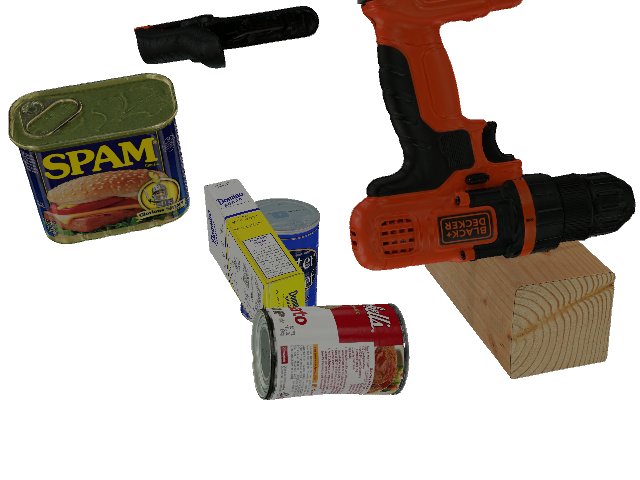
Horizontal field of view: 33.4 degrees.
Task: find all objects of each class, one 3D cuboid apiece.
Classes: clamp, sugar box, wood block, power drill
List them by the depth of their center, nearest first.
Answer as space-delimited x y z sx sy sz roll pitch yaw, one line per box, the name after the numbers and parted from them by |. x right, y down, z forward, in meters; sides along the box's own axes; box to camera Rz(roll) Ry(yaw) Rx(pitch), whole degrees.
0.102 -0.080 0.662 0.184 0.188 0.057 -8 7 -9 | power drill
-0.087 -0.170 0.885 0.120 0.039 0.172 -18 22 -35 | clamp
0.171 0.026 0.965 0.090 0.090 0.206 -8 27 -13 | wood block
-0.067 0.021 1.085 0.048 0.093 0.176 -15 41 -17 | sugar box

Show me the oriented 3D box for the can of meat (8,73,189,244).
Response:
-0.136 -0.050 0.675 0.102 0.084 0.057 -11 44 -7 | can of meat

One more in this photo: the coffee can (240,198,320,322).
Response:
-0.054 0.028 1.394 0.103 0.140 0.103 1 25 -1 | coffee can

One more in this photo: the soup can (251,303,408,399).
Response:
0.005 0.081 0.781 0.102 0.068 0.069 -1 0 -16 | soup can
